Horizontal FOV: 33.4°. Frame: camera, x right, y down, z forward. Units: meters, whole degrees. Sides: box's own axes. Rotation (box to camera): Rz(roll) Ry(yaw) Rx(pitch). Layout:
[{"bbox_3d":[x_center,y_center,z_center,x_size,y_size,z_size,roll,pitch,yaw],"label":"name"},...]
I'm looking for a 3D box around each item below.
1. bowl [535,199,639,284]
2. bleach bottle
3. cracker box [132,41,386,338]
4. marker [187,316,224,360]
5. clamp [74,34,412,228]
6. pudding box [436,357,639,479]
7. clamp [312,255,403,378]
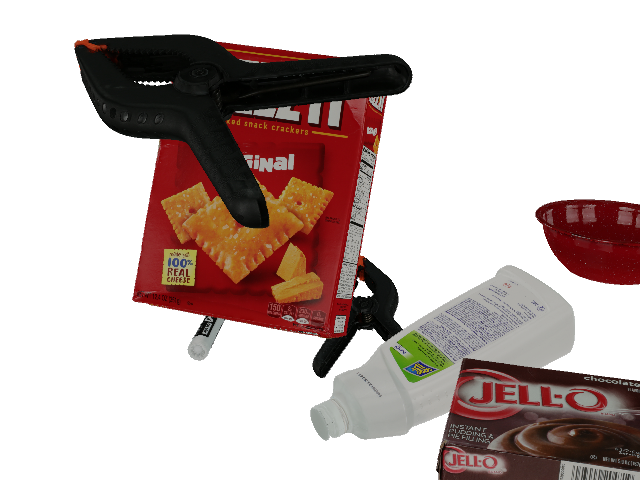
[{"bbox_3d":[0.296,0.004,1.079,0.162,0.055,0.162,2,17,-1],"label":"bowl"},{"bbox_3d":[0.100,0.106,0.937,0.250,0.068,0.103,-22,34,-25],"label":"bleach bottle"},{"bbox_3d":[-0.046,-0.042,0.841,0.164,0.214,0.072,10,-1,14],"label":"cracker box"},{"bbox_3d":[-0.101,0.077,1.017,0.020,0.020,0.121,0,23,10],"label":"marker"},{"bbox_3d":[-0.060,-0.090,0.650,0.210,0.036,0.164,26,49,32],"label":"clamp"},{"bbox_3d":[0.129,0.111,0.613,0.113,0.039,0.090,8,28,12],"label":"pudding box"},{"bbox_3d":[0.059,0.086,1.190,0.120,0.171,0.039,6,-43,3],"label":"clamp"}]
